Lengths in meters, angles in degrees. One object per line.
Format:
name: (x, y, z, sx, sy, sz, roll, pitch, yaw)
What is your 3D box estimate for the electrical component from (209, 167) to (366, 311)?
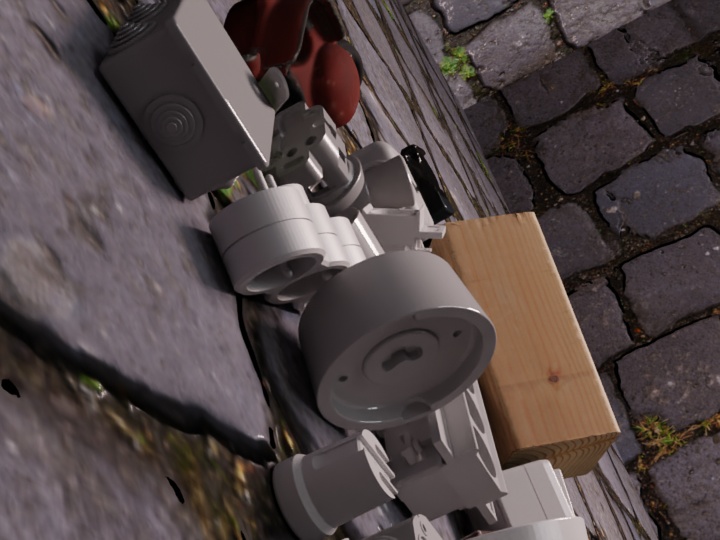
electrical component: (-0.043, -0.024, 0.611, 0.073, 0.052, 0.138, 66, 12, 14)

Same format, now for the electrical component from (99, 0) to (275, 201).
electrical component: (-0.089, -0.095, 0.571, 0.099, 0.048, 0.099, 58, 13, -24)

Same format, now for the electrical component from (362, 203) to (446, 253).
electrical component: (0.026, -0.019, 0.853, 0.042, 0.081, 0.063, -51, 142, -76)

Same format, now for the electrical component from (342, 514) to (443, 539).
electrical component: (0.019, 0.155, 0.488, 0.080, 0.051, 0.080, 59, 12, -21)

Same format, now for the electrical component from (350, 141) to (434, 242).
electrical component: (0.024, -0.067, 0.996, 0.095, 0.054, 0.059, 66, 12, 13)

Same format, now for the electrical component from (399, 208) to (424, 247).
electrical component: (0.025, -0.020, 0.912, 0.055, 0.047, 0.055, 59, 12, -21)

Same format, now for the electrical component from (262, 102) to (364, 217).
electrical component: (-0.033, -0.072, 0.748, 0.057, 0.058, 0.078, 52, 19, -36)

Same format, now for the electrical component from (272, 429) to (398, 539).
electrical component: (-0.011, 0.098, 0.495, 0.040, 0.046, 0.040, 58, 13, -21)

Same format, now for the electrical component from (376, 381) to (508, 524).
electrical component: (0.048, 0.102, 0.701, 0.078, 0.063, 0.121, 56, 13, -30)

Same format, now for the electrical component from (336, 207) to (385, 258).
electrical component: (0.000, 0.000, 0.768, 0.081, 0.043, 0.043, 58, 13, -24)

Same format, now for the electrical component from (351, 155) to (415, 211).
electrical component: (0.009, -0.066, 0.893, 0.044, 0.065, 0.044, 163, -90, -87)

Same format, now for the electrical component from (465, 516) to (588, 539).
electrical component: (0.074, 0.174, 0.562, 0.108, 0.108, 0.060, 39, 33, -64)

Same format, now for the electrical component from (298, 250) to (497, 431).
electrical component: (0.017, 0.035, 0.616, 0.108, 0.108, 0.060, 48, 13, -52)

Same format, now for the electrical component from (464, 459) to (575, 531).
electrical component: (0.127, 0.196, 0.788, 0.061, 0.061, 0.096, 114, -40, -57)
